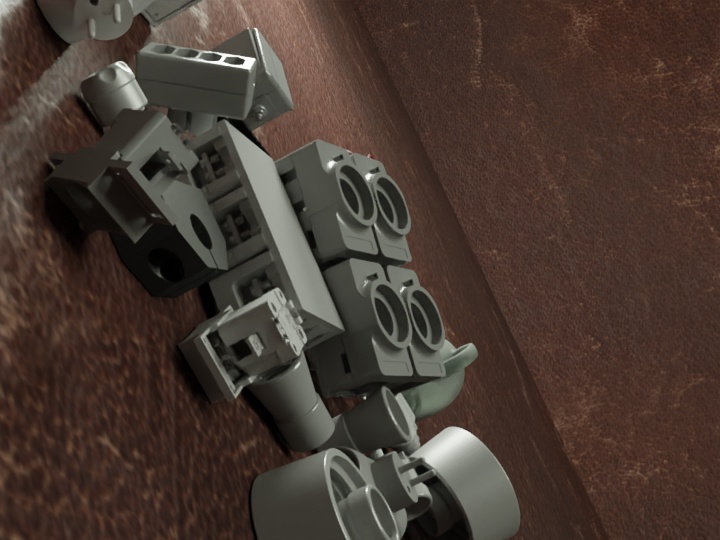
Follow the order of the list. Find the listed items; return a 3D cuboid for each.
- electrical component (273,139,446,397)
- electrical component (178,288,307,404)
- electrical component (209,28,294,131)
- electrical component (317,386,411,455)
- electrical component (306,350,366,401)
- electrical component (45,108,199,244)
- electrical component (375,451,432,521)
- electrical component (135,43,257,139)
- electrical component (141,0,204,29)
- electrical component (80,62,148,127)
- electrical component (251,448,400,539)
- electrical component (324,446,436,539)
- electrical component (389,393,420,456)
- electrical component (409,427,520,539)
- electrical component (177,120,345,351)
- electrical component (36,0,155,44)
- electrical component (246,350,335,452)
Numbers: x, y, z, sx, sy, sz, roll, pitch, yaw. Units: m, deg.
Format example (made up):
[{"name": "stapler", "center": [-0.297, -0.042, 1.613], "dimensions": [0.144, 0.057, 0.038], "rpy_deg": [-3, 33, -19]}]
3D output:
[{"name": "electrical component", "center": [0.000, 0.000, 0.832], "dimensions": [0.105, 0.060, 0.186], "rpy_deg": [10, 60, -59]}, {"name": "electrical component", "center": [-0.068, 0.044, 0.653], "dimensions": [0.042, 0.064, 0.081], "rpy_deg": [62, 10, -8]}, {"name": "electrical component", "center": [-0.108, -0.179, 1.034], "dimensions": [0.061, 0.062, 0.096], "rpy_deg": [53, 15, -43]}, {"name": "electrical component", "center": [-0.001, 0.118, 0.786], "dimensions": [0.044, 0.065, 0.044], "rpy_deg": [60, 10, -17]}, {"name": "electrical component", "center": [-0.003, 0.081, 0.914], "dimensions": [0.138, 0.052, 0.073], "rpy_deg": [33, 39, -70]}, {"name": "electrical component", "center": [-0.126, -0.053, 0.581], "dimensions": [0.081, 0.063, 0.042], "rpy_deg": [11, -35, 45]}, {"name": "electrical component", "center": [0.032, 0.177, 0.881], "dimensions": [0.040, 0.040, 0.046], "rpy_deg": [49, 11, -52]}, {"name": "electrical component", "center": [-0.124, -0.123, 0.804], "dimensions": [0.047, 0.083, 0.075], "rpy_deg": [-89, -172, -69]}, {"name": "electrical component", "center": [-0.179, -0.267, 0.911], "dimensions": [0.096, 0.062, 0.061], "rpy_deg": [51, 15, -48]}, {"name": "electrical component", "center": [-0.152, -0.101, 0.694], "dimensions": [0.061, 0.035, 0.035], "rpy_deg": [62, 10, -19]}, {"name": "electrical component", "center": [-0.012, 0.159, 0.644], "dimensions": [0.108, 0.060, 0.108], "rpy_deg": [59, 10, -18]}, {"name": "electrical component", "center": [0.013, 0.150, 0.735], "dimensions": [0.077, 0.079, 0.044], "rpy_deg": [54, 12, -43]}, {"name": "electrical component", "center": [0.032, 0.141, 0.965], "dimensions": [0.078, 0.040, 0.040], "rpy_deg": [59, 11, -19]}, {"name": "electrical component", "center": [0.079, 0.197, 0.925], "dimensions": [0.108, 0.060, 0.108], "rpy_deg": [43, -33, 37]}, {"name": "electrical component", "center": [-0.079, -0.016, 0.759], "dimensions": [0.150, 0.062, 0.089], "rpy_deg": [66, 11, 19]}, {"name": "electrical component", "center": [-0.165, -0.174, 0.693], "dimensions": [0.043, 0.077, 0.079], "rpy_deg": [54, 13, -41]}, {"name": "electrical component", "center": [-0.044, 0.089, 0.722], "dimensions": [0.044, 0.044, 0.065], "rpy_deg": [-95, 160, -65]}]
